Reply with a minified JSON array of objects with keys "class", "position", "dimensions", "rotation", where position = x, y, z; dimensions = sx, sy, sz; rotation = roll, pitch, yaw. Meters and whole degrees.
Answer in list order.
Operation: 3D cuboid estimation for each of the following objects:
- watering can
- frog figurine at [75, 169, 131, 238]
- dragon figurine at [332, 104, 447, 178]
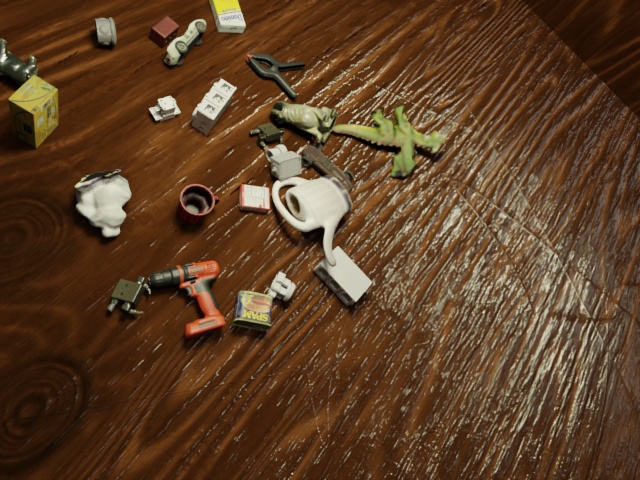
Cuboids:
[{"class":"watering can","position":[0.005,-0.078,1.541],"dimensions":[0.227,0.353,0.101],"rotation":[-24,-30,-30]},{"class":"frog figurine","position":[-0.545,-0.092,1.316],"dimensions":[0.123,0.157,0.139],"rotation":[8,31,39]},{"class":"dragon figurine","position":[0.258,-0.337,1.818],"dimensions":[0.412,0.244,0.121],"rotation":[-18,-8,-17]}]
